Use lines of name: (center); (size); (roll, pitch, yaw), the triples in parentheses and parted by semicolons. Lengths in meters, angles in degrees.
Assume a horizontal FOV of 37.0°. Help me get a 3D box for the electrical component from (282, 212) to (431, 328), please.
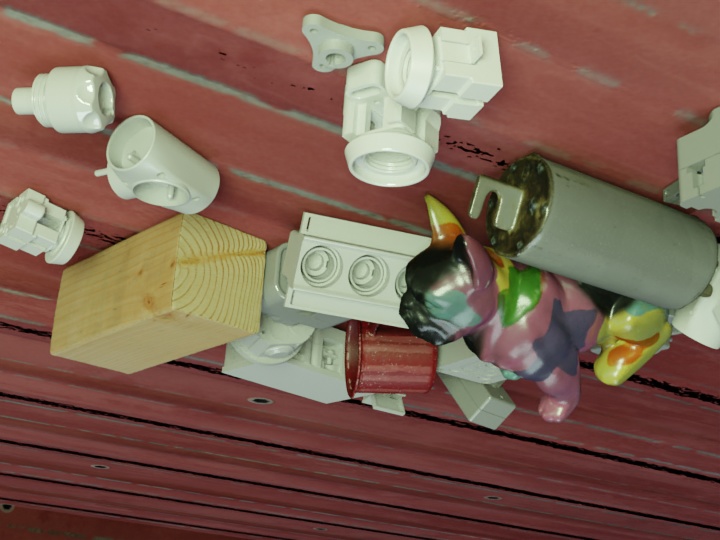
electrical component: (0.000, 0.000, 0.903); (0.121, 0.078, 0.063); (11, -174, -17)

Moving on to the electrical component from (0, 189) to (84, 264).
electrical component: (-0.265, -0.034, 0.898); (0.055, 0.048, 0.066); (27, 149, -31)

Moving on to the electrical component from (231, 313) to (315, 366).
electrical component: (-0.084, 0.047, 1.025); (0.080, 0.080, 0.051); (13, 152, -21)

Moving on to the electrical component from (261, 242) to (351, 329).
electrical component: (-0.052, 0.017, 0.978); (0.095, 0.053, 0.059); (19, 154, -33)

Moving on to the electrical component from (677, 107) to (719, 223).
electrical component: (0.254, -0.075, 0.691); (0.050, 0.055, 0.089); (17, 155, -30)

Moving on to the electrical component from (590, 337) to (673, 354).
electrical component: (0.271, 0.060, 1.040); (0.077, 0.047, 0.066); (21, 153, -37)

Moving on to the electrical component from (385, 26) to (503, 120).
electrical component: (0.048, -0.117, 0.634); (0.055, 0.048, 0.066); (4, 159, -21)

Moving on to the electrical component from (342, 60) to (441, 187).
electrical component: (0.020, -0.090, 0.691); (0.058, 0.057, 0.078); (-11, 154, 32)

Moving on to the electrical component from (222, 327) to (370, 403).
electrical component: (-0.059, 0.091, 1.155); (0.150, 0.061, 0.089); (23, 152, -39)

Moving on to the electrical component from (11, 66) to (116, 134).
electrical component: (-0.193, -0.110, 0.696); (0.062, 0.043, 0.043); (0, 158, 12)

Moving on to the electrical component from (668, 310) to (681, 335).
electrical component: (0.269, 0.028, 0.959); (0.055, 0.047, 0.055); (3, 158, 1)

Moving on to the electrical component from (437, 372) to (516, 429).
electrical component: (0.139, 0.117, 1.184); (0.047, 0.083, 0.075); (24, 113, -41)

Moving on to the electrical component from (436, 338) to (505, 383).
electrical component: (0.135, 0.069, 1.073); (0.078, 0.057, 0.113); (18, 155, -31)

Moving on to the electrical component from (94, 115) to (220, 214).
electrical component: (-0.157, -0.072, 0.783); (0.079, 0.044, 0.077); (-8, 155, 28)

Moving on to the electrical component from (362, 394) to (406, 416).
electrical component: (0.033, 0.116, 1.196); (0.042, 0.081, 0.064); (18, 132, -34)

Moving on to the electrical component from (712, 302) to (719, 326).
electrical component: (0.363, 0.017, 0.831); (0.150, 0.061, 0.089); (-11, 152, -15)

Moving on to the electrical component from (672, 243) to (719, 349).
electrical component: (0.295, 0.017, 0.904); (0.043, 0.077, 0.079); (25, -166, -7)
